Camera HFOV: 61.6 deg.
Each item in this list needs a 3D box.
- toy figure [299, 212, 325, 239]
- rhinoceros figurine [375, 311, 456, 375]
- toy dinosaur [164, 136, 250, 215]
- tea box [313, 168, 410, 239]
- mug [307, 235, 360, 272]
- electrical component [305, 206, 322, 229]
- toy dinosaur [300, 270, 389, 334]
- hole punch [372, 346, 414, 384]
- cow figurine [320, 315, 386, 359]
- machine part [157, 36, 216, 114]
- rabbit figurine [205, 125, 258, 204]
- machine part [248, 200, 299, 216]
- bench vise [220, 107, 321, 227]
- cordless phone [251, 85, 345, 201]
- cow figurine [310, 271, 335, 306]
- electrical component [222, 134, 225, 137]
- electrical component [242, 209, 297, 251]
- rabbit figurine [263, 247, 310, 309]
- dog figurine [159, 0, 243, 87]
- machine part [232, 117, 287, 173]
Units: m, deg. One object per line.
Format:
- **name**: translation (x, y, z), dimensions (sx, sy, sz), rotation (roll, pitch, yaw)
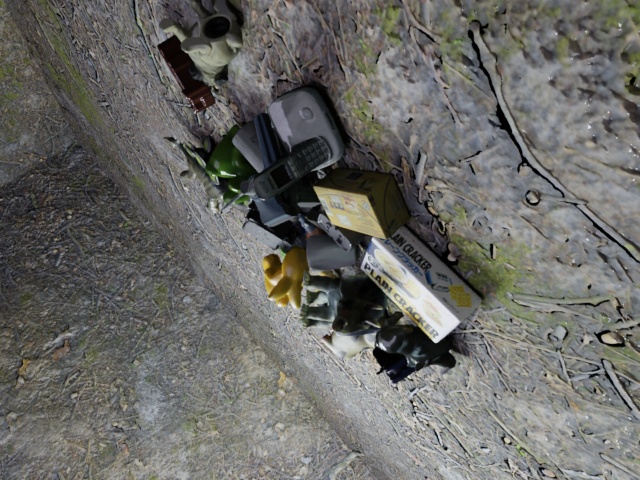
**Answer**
- **toy figure**: translation (-0.004, -0.004, 1.273), dimensions (0.064, 0.058, 0.154), rotation (12, 132, 51)
- **rhinoceros figurine**: translation (0.207, 0.221, 1.114), dimensions (0.190, 0.112, 0.073), rotation (22, -165, -23)
- **toy dinosaur**: translation (-0.283, -0.164, 1.513), dimensions (0.472, 0.105, 0.198), rotation (40, 154, 15)
- **tea box**: translation (0.073, -0.071, 0.981), dimensions (0.170, 0.068, 0.098), rotation (19, 143, 53)
- **mug**: translation (0.035, 0.023, 1.188), dimensions (0.107, 0.109, 0.080), rotation (-3, 109, 16)
- **electrical component**: translation (0.011, -0.050, 1.185), dimensions (0.078, 0.045, 0.102), rotation (29, 174, -29)
- **toy dinosaur**: translation (0.054, 0.151, 1.234), dimensions (0.192, 0.131, 0.404), rotation (7, 170, 4)
- **hole punch**: translation (0.195, 0.276, 1.231), dimensions (0.092, 0.142, 0.116), rotation (58, 179, -12)
- **cow figurine**: translation (0.106, 0.247, 1.367), dimensions (0.127, 0.085, 0.195), rotation (49, 131, 0)
- **machine part**: translation (-0.300, -0.370, 1.202), dimensions (0.179, 0.056, 0.179), rotation (59, 175, 8)
- **rabbit figurine**: translation (-0.168, -0.160, 1.247), dimensions (0.170, 0.159, 0.121), rotation (33, 148, 3)
- **machine part**: translation (-0.098, -0.094, 1.227), dimensions (0.139, 0.084, 0.039), rotation (12, -177, -44)
- **bench vise**: translation (-0.084, -0.148, 1.035), dimensions (0.129, 0.223, 0.240), rotation (-25, 77, 48)
- **cordless phone**: translation (-0.060, -0.166, 0.930), dimensions (0.089, 0.184, 0.146), rotation (24, 147, 58)
- **cow figurine**: translation (0.020, 0.149, 1.418), dimensions (0.068, 0.098, 0.167), rotation (26, 152, 51)
- **electrical component**: translation (-0.214, -0.231, 1.366), dimensions (0.094, 0.021, 0.063), rotation (38, 155, 32)
- **electrical component**: translation (-0.122, -0.027, 1.325), dimensions (0.134, 0.058, 0.115), rotation (31, 162, -3)
- **rabbit figurine**: translation (-0.080, 0.085, 1.325), dimensions (0.122, 0.162, 0.173), rotation (22, 143, -13)
- **dog figurine**: translation (-0.194, -0.356, 1.038), dimensions (0.172, 0.121, 0.190), rotation (45, 173, 24)
- **machine part**: translation (-0.109, -0.175, 1.167), dimensions (0.243, 0.079, 0.079), rotation (50, 159, 5)
